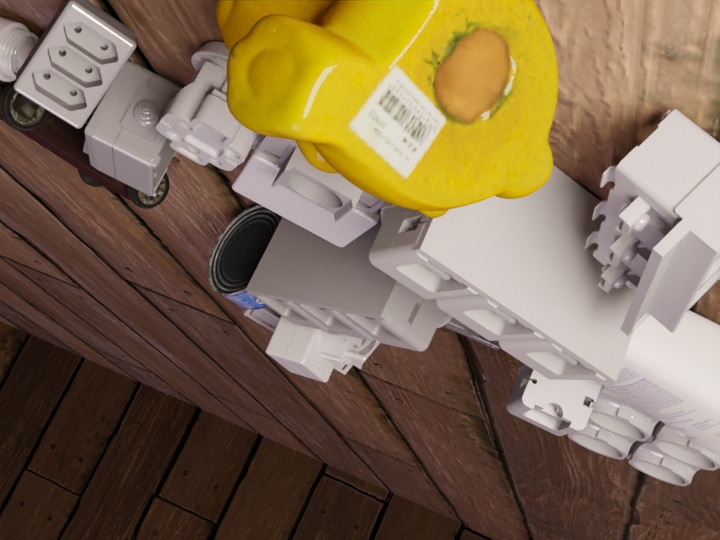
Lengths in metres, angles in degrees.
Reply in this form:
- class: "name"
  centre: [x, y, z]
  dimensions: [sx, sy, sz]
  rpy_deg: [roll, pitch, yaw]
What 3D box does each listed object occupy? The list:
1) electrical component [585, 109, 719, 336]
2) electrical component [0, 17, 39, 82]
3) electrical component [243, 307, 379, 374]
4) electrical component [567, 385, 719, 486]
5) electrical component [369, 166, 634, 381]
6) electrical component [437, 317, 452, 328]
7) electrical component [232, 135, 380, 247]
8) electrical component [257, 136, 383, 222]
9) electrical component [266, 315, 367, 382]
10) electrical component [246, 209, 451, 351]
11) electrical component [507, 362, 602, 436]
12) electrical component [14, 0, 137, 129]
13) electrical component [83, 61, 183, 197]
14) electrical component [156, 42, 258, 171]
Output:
- class: "electrical component"
  centre: [0.153, -0.022, 0.524]
  dimensions: [0.063, 0.079, 0.121]
  rpy_deg: [44, 171, 18]
- class: "electrical component"
  centre: [-0.246, -0.154, 0.760]
  dimensions: [0.062, 0.043, 0.043]
  rpy_deg: [19, 164, 17]
- class: "electrical component"
  centre: [-0.039, 0.033, 1.001]
  dimensions: [0.121, 0.078, 0.063]
  rpy_deg: [33, -168, -27]
- class: "electrical component"
  centre: [0.235, 0.118, 0.868]
  dimensions: [0.105, 0.060, 0.186]
  rpy_deg: [23, 164, 10]
- class: "electrical component"
  centre: [0.089, -0.009, 0.617]
  dimensions: [0.150, 0.089, 0.062]
  rpy_deg: [33, 160, -24]
- class: "electrical component"
  centre: [0.048, 0.023, 0.880]
  dimensions: [0.044, 0.044, 0.065]
  rpy_deg: [9, 167, 46]
- class: "electrical component"
  centre: [-0.029, -0.063, 0.708]
  dimensions: [0.100, 0.048, 0.100]
  rpy_deg: [28, 164, -10]
- class: "electrical component"
  centre: [-0.015, -0.070, 0.636]
  dimensions: [0.081, 0.063, 0.042]
  rpy_deg: [29, 166, -10]
- class: "electrical component"
  centre: [-0.024, 0.054, 0.869]
  dimensions: [0.077, 0.065, 0.047]
  rpy_deg: [13, 161, 30]
- class: "electrical component"
  centre: [0.000, 0.000, 0.792]
  dimensions: [0.150, 0.089, 0.062]
  rpy_deg: [9, 157, 47]
- class: "electrical component"
  centre: [0.150, 0.071, 0.792]
  dimensions: [0.050, 0.089, 0.055]
  rpy_deg: [26, 165, 0]
- class: "electrical component"
  centre: [-0.181, -0.138, 0.685]
  dimensions: [0.047, 0.065, 0.076]
  rpy_deg: [32, -168, -24]
- class: "electrical component"
  centre: [-0.158, -0.102, 0.758]
  dimensions: [0.061, 0.061, 0.096]
  rpy_deg: [27, 165, -4]
- class: "electrical component"
  centre: [-0.085, -0.101, 0.655]
  dimensions: [0.058, 0.057, 0.078]
  rpy_deg: [30, 164, -16]
